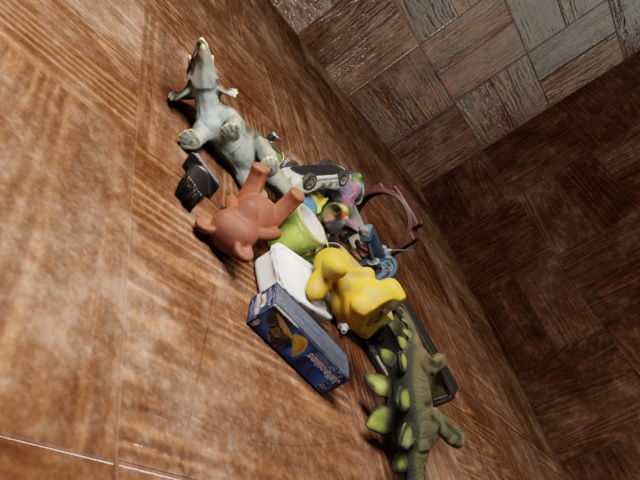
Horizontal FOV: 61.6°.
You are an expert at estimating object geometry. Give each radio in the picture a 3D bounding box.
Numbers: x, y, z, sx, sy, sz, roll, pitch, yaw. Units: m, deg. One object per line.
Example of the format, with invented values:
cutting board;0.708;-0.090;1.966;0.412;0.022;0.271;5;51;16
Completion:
radio;0.187;0.257;1.170;0.229;0.131;0.073;61;18;10

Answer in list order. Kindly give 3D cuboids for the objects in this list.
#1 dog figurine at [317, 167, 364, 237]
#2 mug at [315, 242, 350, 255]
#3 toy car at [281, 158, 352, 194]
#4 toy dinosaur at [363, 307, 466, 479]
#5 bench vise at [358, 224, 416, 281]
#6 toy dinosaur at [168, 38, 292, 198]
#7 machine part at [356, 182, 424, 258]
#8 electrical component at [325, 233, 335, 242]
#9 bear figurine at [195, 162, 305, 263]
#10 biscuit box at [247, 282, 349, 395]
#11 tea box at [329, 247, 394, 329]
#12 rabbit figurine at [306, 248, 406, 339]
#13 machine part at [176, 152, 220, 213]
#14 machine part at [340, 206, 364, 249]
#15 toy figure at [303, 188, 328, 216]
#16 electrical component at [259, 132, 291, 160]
dog figurine;0.052;-0.087;1.316;0.108;0.191;0.219;57;-6;-24
mug;0.030;0.052;1.215;0.110;0.081;0.107;37;-1;27
toy car;-0.009;-0.141;1.196;0.074;0.056;0.201;37;31;30
toy dinosaur;0.166;0.324;0.978;0.198;0.105;0.471;28;44;-38
bench vise;0.147;0.047;1.392;0.224;0.129;0.240;-62;140;-44
toy dinosaur;-0.159;-0.190;1.063;0.404;0.131;0.192;52;18;-36
machine part;0.180;-0.051;1.557;0.201;0.201;0.087;61;20;11
electrical component;-0.003;-0.004;1.235;0.094;0.063;0.021;40;63;-62
bear figurine;-0.118;-0.047;0.905;0.120;0.132;0.196;36;13;3
biscuit box;-0.031;0.164;0.873;0.202;0.059;0.063;49;18;-24
tea box;0.074;0.106;1.112;0.169;0.068;0.098;45;20;-30
rabbit figurine;0.041;0.083;0.962;0.162;0.122;0.173;11;35;-54
machine part;-0.205;-0.098;0.898;0.084;0.039;0.139;59;14;-23
machine part;0.066;-0.081;1.511;0.079;0.079;0.243;31;32;-55
toy figure;-0.045;-0.072;1.206;0.082;0.089;0.180;49;28;-22
electrical component;-0.114;-0.222;1.331;0.102;0.045;0.078;64;17;19
